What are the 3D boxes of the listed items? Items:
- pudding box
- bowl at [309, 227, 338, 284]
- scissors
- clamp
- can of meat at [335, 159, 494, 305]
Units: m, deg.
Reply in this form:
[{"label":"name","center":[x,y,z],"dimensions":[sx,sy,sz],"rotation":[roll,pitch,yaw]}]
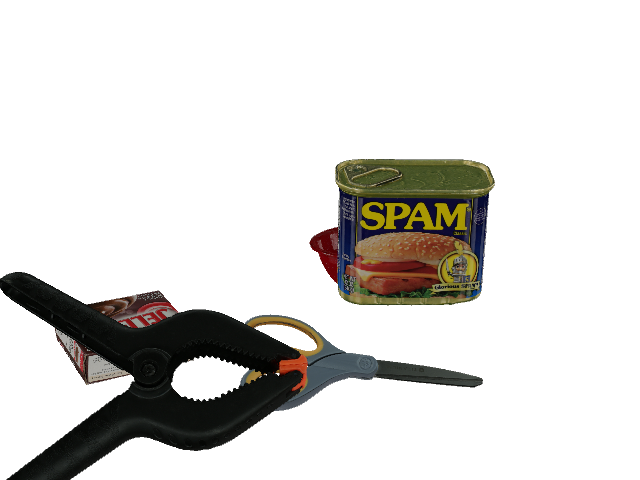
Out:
[{"label":"pudding box","center":[-0.189,0.092,1.032],"dimensions":[0.113,0.039,0.090],"rotation":[-13,29,-28]},{"label":"bowl","center":[0.071,0.023,1.087],"dimensions":[0.162,0.055,0.162],"rotation":[-3,13,1]},{"label":"scissors","center":[0.023,0.116,0.868],"dimensions":[0.202,0.096,0.016],"rotation":[19,-37,12]},{"label":"clamp","center":[-0.115,0.082,0.690],"dimensions":[0.210,0.164,0.036],"rotation":[-9,-28,-8]},{"label":"can of meat","center":[0.060,-0.005,0.705],"dimensions":[0.102,0.084,0.057],"rotation":[0,24,0]}]
